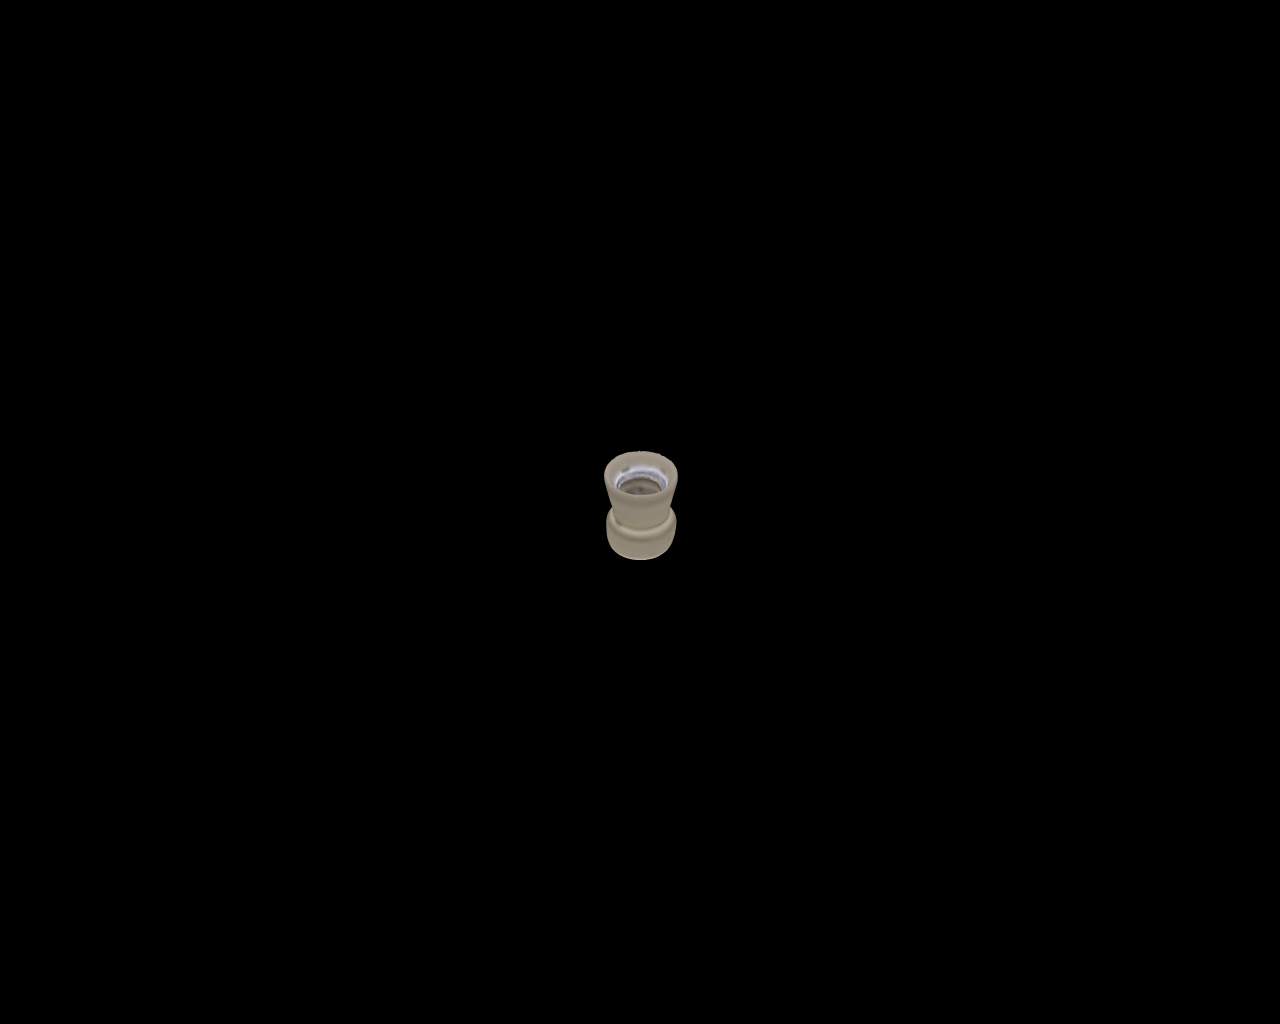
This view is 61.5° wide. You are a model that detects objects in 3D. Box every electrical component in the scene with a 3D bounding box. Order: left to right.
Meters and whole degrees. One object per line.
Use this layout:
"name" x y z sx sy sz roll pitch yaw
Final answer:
"electrical component" 0.001 -0.003 0.650 0.045 0.055 0.045 0 40 0
